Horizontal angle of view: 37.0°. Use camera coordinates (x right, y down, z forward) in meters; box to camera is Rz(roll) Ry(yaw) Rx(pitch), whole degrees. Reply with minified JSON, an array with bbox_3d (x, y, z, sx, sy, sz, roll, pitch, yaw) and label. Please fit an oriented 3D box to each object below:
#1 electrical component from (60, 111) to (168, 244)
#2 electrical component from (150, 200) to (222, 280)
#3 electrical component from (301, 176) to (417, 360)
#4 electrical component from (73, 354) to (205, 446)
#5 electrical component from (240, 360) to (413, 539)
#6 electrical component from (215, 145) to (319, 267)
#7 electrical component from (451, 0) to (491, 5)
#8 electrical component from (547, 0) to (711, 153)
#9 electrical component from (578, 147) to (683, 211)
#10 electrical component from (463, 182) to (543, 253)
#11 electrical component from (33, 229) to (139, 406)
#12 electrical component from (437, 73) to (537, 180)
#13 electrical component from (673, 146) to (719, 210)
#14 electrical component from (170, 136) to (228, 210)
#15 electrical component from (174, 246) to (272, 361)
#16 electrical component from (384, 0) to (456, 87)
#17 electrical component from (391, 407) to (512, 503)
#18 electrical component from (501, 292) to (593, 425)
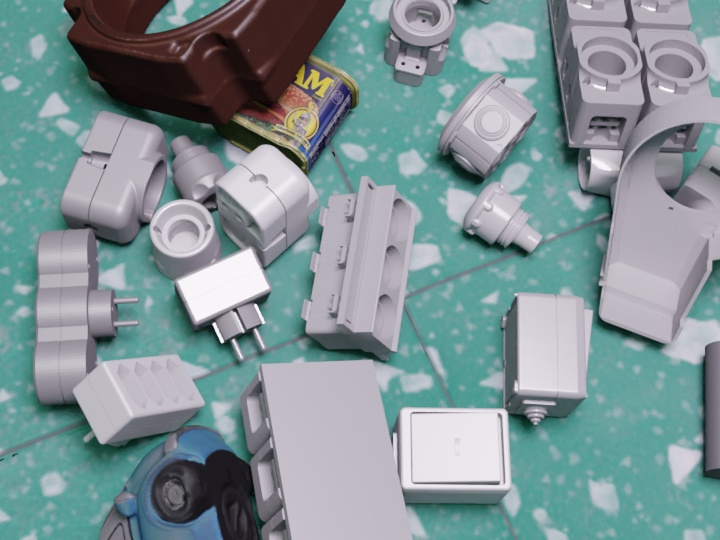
[{"bbox_3d":[-0.193,-0.073,0.867,0.059,0.053,0.095,16,68,3],"label":"electrical component"},{"bbox_3d":[-0.139,-0.024,0.853,0.055,0.047,0.055,1,68,-3],"label":"electrical component"},{"bbox_3d":[0.000,0.000,0.838,0.063,0.079,0.121,-3,65,27],"label":"electrical component"},{"bbox_3d":[-0.173,0.104,0.791,0.076,0.083,0.047,-41,71,23],"label":"electrical component"},{"bbox_3d":[-0.027,0.146,0.770,0.089,0.061,0.150,0,62,-25],"label":"electrical component"},{"bbox_3d":[-0.072,-0.052,0.842,0.054,0.095,0.059,43,72,13],"label":"electrical component"},{"bbox_3d":[0.098,-0.267,0.945,0.047,0.083,0.075,26,69,7],"label":"electrical component"},{"bbox_3d":[0.225,-0.191,0.909,0.105,0.060,0.186,2,54,-2],"label":"electrical component"},{"bbox_3d":[0.226,-0.071,0.894,0.077,0.043,0.079,0,68,-3],"label":"electrical component"},{"bbox_3d":[0.119,-0.038,0.875,0.062,0.048,0.048,36,70,4],"label":"electrical component"},{"bbox_3d":[-0.206,0.034,0.823,0.074,0.052,0.138,-3,68,-5],"label":"electrical component"},{"bbox_3d":[0.105,-0.118,0.888,0.051,0.080,0.080,40,71,7],"label":"electrical component"},{"bbox_3d":[0.307,-0.049,0.885,0.089,0.050,0.055,36,70,11],"label":"electrical component"},{"bbox_3d":[-0.134,-0.081,0.879,0.043,0.043,0.062,-28,71,-13],"label":"electrical component"},{"bbox_3d":[-0.099,0.032,0.834,0.066,0.047,0.076,-25,85,-13],"label":"electrical component"},{"bbox_3d":[0.052,-0.208,0.933,0.058,0.057,0.078,15,68,3],"label":"electrical component"},{"bbox_3d":[0.061,0.136,0.792,0.096,0.061,0.061,1,68,-3],"label":"electrical component"},{"bbox_3d":[0.143,0.072,0.821,0.061,0.061,0.096,4,68,-2],"label":"electrical component"}]
